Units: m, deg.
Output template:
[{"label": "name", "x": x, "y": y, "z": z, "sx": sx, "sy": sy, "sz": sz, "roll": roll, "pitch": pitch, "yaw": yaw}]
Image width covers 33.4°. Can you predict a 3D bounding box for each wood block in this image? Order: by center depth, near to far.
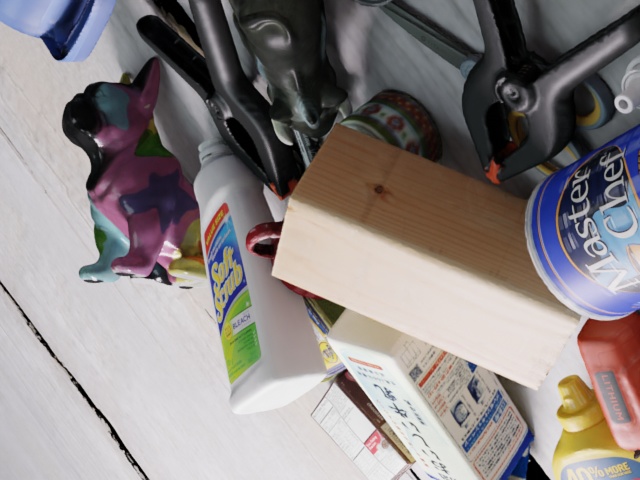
[{"label": "wood block", "x": 0.082, "y": 0.010, "z": 0.756, "sx": 0.206, "sy": 0.090, "sz": 0.090, "roll": 24, "pitch": 139, "yaw": 8}]

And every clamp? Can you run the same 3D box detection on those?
[{"label": "clamp", "x": 0.123, "y": -0.110, "z": 0.674, "sx": 0.120, "sy": 0.039, "sz": 0.172, "roll": 44, "pitch": 145, "yaw": 18}, {"label": "clamp", "x": -0.078, "y": -0.130, "z": 0.927, "sx": 0.210, "sy": 0.036, "sz": 0.165, "roll": 55, "pitch": 160, "yaw": -6}]

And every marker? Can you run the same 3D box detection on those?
[{"label": "marker", "x": -0.015, "y": -0.099, "z": 0.907, "sx": 0.020, "sy": 0.020, "sz": 0.121, "roll": 7, "pitch": 125, "yaw": 49}]

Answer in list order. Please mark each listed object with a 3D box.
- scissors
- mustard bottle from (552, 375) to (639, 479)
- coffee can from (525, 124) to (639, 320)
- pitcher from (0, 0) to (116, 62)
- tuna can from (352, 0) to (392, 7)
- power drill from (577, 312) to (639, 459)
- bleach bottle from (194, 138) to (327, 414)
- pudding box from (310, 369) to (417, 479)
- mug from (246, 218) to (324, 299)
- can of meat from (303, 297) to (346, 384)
[{"label": "scissors", "x": 0.120, "y": -0.121, "z": 0.720, "sx": 0.202, "sy": 0.016, "sz": 0.096, "roll": 49, "pitch": 145, "yaw": 8}, {"label": "mustard bottle", "x": 0.233, "y": 0.187, "z": 0.814, "sx": 0.096, "sy": 0.058, "sz": 0.191, "roll": -22, "pitch": 100, "yaw": 43}, {"label": "coffee can", "x": 0.203, "y": -0.020, "z": 0.626, "sx": 0.103, "sy": 0.102, "sz": 0.141, "roll": 54, "pitch": 147, "yaw": 0}, {"label": "pitcher", "x": -0.198, "y": -0.270, "z": 0.884, "sx": 0.149, "sy": 0.144, "sz": 0.243, "roll": 38, "pitch": 146, "yaw": -12}, {"label": "tuna can", "x": 0.037, "y": -0.206, "z": 0.731, "sx": 0.086, "sy": 0.033, "sz": 0.086, "roll": 32, "pitch": 141, "yaw": 30}, {"label": "power drill", "x": 0.261, "y": 0.081, "z": 0.686, "sx": 0.188, "sy": 0.057, "sz": 0.184, "roll": -3, "pitch": 114, "yaw": 53}, {"label": "bleach bottle", "x": -0.070, "y": 0.025, "z": 0.983, "sx": 0.103, "sy": 0.067, "sz": 0.251, "roll": -42, "pitch": 60, "yaw": 48}, {"label": "pudding box", "x": 0.049, "y": 0.189, "z": 1.069, "sx": 0.113, "sy": 0.039, "sz": 0.090, "roll": 48, "pitch": 147, "yaw": 14}, {"label": "mug", "x": -0.006, "y": 0.001, "z": 0.905, "sx": 0.082, "sy": 0.117, "sz": 0.093, "roll": 128, "pitch": 135, "yaw": -61}, {"label": "can of meat", "x": 0.004, "y": 0.076, "z": 1.006, "sx": 0.102, "sy": 0.057, "sz": 0.084, "roll": 54, "pitch": 146, "yaw": 1}]
